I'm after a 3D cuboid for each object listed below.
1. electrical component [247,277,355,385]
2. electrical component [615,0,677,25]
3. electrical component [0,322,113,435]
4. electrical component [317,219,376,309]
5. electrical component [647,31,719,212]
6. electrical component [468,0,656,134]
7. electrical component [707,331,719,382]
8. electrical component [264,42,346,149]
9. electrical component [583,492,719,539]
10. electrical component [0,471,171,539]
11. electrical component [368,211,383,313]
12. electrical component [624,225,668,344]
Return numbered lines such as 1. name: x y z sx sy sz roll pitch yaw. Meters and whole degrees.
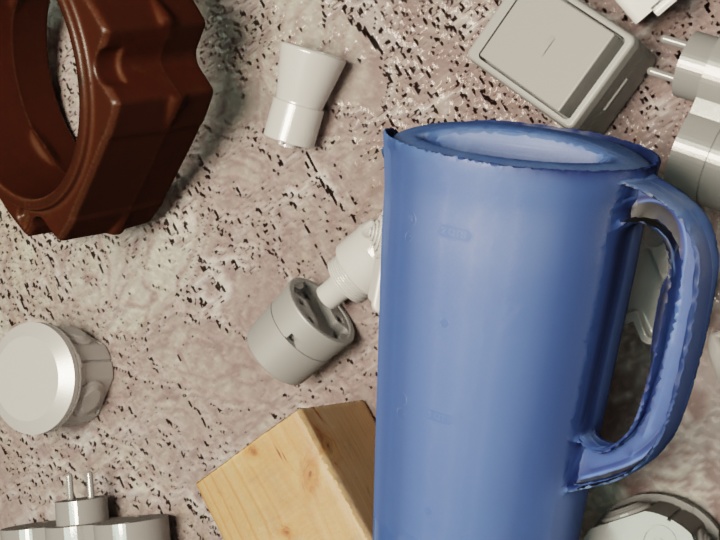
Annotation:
1. electrical component: -0.039 0.041 0.691 0.047 0.055 0.055 -44 69 22
2. electrical component: 0.179 -0.195 0.585 0.121 0.078 0.063 -41 93 20
3. electrical component: -0.225 0.078 0.785 0.080 0.051 0.080 -1 87 27
4. electrical component: 0.000 0.000 0.679 0.062 0.043 0.043 -40 71 21
5. electrical component: 0.193 -0.106 0.580 0.074 0.052 0.138 25 98 26
6. electrical component: 0.110 -0.127 0.619 0.096 0.061 0.061 41 105 23
7. electrical component: 0.218 0.045 0.566 0.062 0.048 0.048 -24 77 17
8. electrical component: -0.039 -0.112 0.707 0.044 0.044 0.065 22 102 26
9. electrical component: 0.159 0.164 0.585 0.080 0.051 0.080 -2 87 27
10. electrical component: -0.197 0.181 0.765 0.138 0.052 0.073 -10 83 26
11. electrical component: 0.054 -0.013 0.629 0.100 0.048 0.099 10 92 -7
12. electrical component: 0.159 0.001 0.590 0.058 0.057 0.078 -25 77 24
